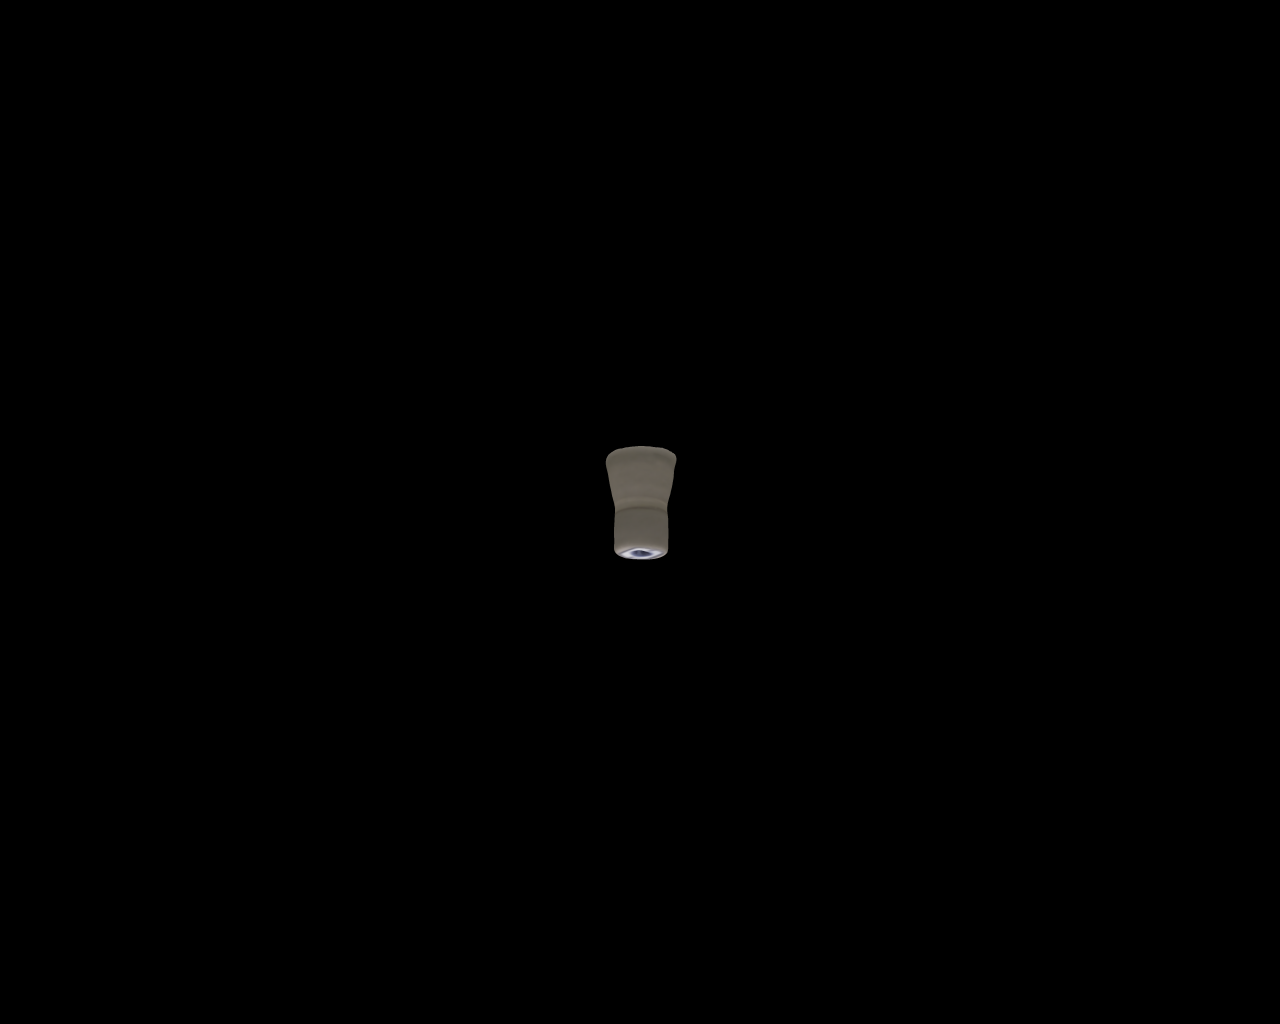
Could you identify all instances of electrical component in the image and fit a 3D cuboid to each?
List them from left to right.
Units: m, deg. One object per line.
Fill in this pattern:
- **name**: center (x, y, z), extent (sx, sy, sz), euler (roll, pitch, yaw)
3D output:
- **electrical component**: center (0.001, -0.003, 0.650), extent (0.044, 0.065, 0.044), euler (0, -18, 0)
